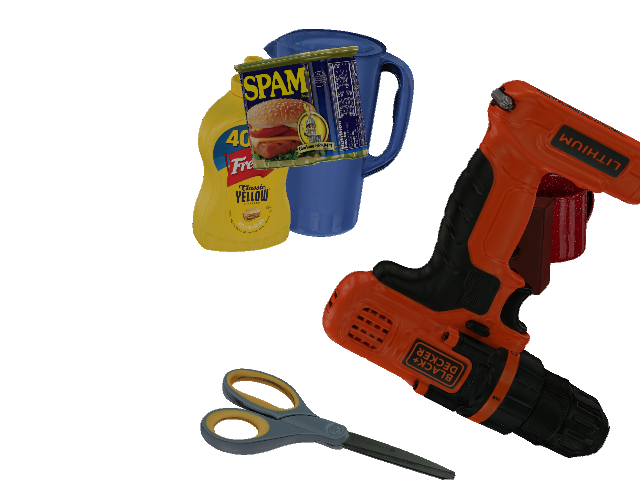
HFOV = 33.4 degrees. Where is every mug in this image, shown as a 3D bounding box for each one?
[{"bbox_3d":[0.269,-0.029,1.218,0.117,0.081,0.093,-21,26,-34],"label":"mug"}]

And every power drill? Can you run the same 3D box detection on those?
[{"bbox_3d":[0.119,0.019,0.607,0.184,0.188,0.057,27,13,-8],"label":"power drill"}]

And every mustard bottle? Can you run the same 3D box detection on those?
[{"bbox_3d":[-0.071,-0.085,1.034,0.096,0.192,0.058,-4,29,-20],"label":"mustard bottle"}]

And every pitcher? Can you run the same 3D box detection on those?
[{"bbox_3d":[0.014,-0.131,1.314,0.144,0.243,0.149,-9,27,-28],"label":"pitcher"}]

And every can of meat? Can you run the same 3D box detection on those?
[{"bbox_3d":[-0.014,-0.101,0.825,0.102,0.084,0.057,-1,11,43],"label":"can of meat"}]

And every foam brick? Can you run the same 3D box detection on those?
[{"bbox_3d":[0.169,0.003,0.915,0.053,0.078,0.051,5,15,21],"label":"foam brick"}]

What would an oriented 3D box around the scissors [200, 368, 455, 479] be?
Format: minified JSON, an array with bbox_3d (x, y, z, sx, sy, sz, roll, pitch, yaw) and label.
[{"bbox_3d":[-0.007,0.155,0.812,0.202,0.016,0.096,26,40,31],"label":"scissors"}]
